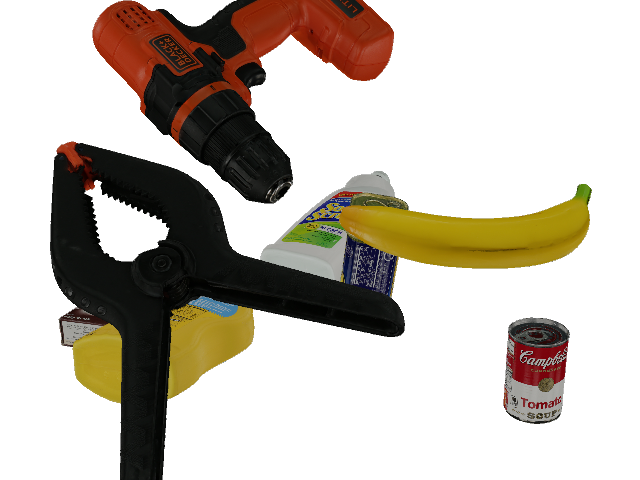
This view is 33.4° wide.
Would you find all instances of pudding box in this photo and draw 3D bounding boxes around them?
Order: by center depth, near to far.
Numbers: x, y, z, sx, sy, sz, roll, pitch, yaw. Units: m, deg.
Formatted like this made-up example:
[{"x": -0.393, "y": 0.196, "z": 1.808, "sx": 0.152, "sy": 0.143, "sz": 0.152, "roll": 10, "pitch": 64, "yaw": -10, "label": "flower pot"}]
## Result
[{"x": -0.229, "y": 0.096, "z": 1.228, "sx": 0.114, "sy": 0.039, "sz": 0.090, "roll": 3, "pitch": 16, "yaw": 18, "label": "pudding box"}]

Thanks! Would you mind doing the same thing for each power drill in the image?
[{"x": -0.037, "y": -0.120, "z": 0.747, "sx": 0.187, "sy": 0.184, "sz": 0.057, "roll": -30, "pitch": -22, "yaw": -36, "label": "power drill"}]

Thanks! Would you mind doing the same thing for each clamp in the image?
[{"x": -0.069, "y": 0.019, "z": 0.561, "sx": 0.164, "sy": 0.210, "sz": 0.036, "roll": -28, "pitch": -28, "yaw": -13, "label": "clamp"}]

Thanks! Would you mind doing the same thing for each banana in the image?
[{"x": 0.115, "y": -0.006, "z": 0.777, "sx": 0.197, "sy": 0.037, "sz": 0.070, "roll": -4, "pitch": 30, "yaw": -11, "label": "banana"}]

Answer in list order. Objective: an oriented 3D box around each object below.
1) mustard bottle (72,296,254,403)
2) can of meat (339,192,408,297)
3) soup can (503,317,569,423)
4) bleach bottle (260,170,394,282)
[{"x": -0.110, "y": 0.076, "z": 0.885, "sx": 0.096, "sy": 0.058, "sz": 0.191, "roll": 4, "pitch": 16, "yaw": 26, "label": "mustard bottle"}, {"x": 0.049, "y": 0.013, "z": 1.037, "sx": 0.057, "sy": 0.084, "sz": 0.102, "roll": 9, "pitch": 27, "yaw": 3, "label": "can of meat"}, {"x": 0.245, "y": 0.148, "z": 1.215, "sx": 0.068, "sy": 0.102, "sz": 0.068, "roll": 0, "pitch": 22, "yaw": 0, "label": "soup can"}, {"x": 0.023, "y": -0.020, "z": 1.344, "sx": 0.103, "sy": 0.068, "sz": 0.250, "roll": 10, "pitch": 35, "yaw": 21, "label": "bleach bottle"}]
